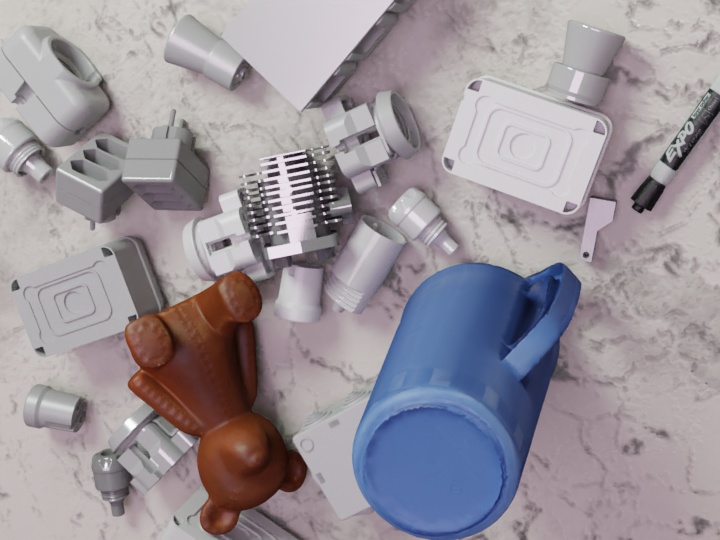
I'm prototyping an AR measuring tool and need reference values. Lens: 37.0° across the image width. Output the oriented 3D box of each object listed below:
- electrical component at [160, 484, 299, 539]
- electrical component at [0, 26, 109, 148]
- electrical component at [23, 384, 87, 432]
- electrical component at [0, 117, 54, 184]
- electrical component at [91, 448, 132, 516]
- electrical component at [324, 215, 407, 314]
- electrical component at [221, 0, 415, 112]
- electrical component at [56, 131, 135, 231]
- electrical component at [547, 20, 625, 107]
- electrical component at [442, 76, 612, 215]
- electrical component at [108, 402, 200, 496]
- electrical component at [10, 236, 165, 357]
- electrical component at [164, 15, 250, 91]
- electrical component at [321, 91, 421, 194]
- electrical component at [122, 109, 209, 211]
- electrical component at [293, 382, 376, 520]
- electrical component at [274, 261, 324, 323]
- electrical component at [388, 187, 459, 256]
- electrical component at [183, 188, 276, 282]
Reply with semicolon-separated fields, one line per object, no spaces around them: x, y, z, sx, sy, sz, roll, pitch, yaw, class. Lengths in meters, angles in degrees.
-0.117;0.251;0.948;0.113;0.078;0.057;33;116;8;electrical component
-0.266;-0.161;0.926;0.059;0.054;0.095;-39;89;19;electrical component
-0.281;0.129;0.994;0.046;0.040;0.040;10;103;8;electrical component
-0.300;-0.103;0.953;0.062;0.043;0.043;41;108;4;electrical component
-0.228;0.197;0.994;0.035;0.035;0.061;-2;102;16;electrical component
0.000;0.000;0.887;0.043;0.043;0.081;33;107;8;electrical component
-0.022;-0.210;0.844;0.089;0.062;0.150;44;108;4;electrical component
-0.225;-0.067;0.931;0.047;0.065;0.076;27;136;10;electrical component
0.169;-0.155;0.810;0.045;0.045;0.055;21;106;11;electrical component
0.128;-0.097;0.826;0.113;0.057;0.078;21;105;11;electrical component
-0.187;0.155;0.963;0.057;0.058;0.078;44;108;1;electrical component
-0.239;0.023;0.952;0.113;0.057;0.078;-18;95;18;electrical component
-0.124;-0.177;0.891;0.065;0.044;0.044;29;107;4;electrical component
0.012;-0.108;0.857;0.057;0.058;0.078;-22;93;21;electrical component
-0.160;-0.097;0.907;0.047;0.065;0.076;2;72;16;electrical component
0.002;0.153;0.913;0.100;0.048;0.099;-30;91;19;electrical component
-0.050;0.018;0.908;0.040;0.040;0.046;11;98;14;electrical component
0.054;-0.036;0.870;0.061;0.035;0.035;43;108;2;electrical component
-0.112;-0.023;0.908;0.057;0.058;0.078;-18;95;16;electrical component
